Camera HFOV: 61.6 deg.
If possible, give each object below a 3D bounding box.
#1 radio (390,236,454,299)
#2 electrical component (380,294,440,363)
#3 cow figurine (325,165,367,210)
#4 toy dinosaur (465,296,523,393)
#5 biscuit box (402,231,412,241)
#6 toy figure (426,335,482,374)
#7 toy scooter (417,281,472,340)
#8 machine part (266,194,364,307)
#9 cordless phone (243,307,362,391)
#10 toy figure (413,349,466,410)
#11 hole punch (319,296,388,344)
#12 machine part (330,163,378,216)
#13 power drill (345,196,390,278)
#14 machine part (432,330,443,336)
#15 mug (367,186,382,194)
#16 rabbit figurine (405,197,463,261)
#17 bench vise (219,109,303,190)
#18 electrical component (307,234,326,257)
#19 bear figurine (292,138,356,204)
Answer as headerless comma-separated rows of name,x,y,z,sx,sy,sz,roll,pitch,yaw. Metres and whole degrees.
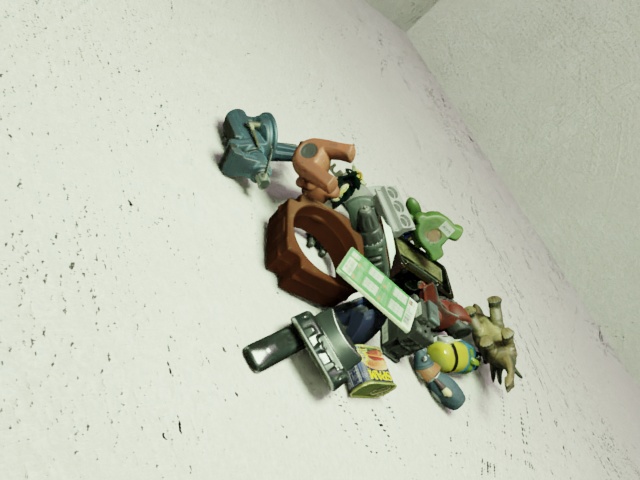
radio,0.249,0.084,1.414,0.229,0.073,0.131,31,33,-29
electrical component,0.196,0.186,1.164,0.058,0.134,0.115,37,34,-23
cow figurine,0.060,-0.133,1.315,0.167,0.098,0.068,-43,97,-31
toy dinosaur,0.453,0.257,1.432,0.471,0.105,0.198,-77,151,-65
biscuit box,0.241,-0.029,1.547,0.063,0.059,0.202,58,30,11
toy figure,0.325,0.283,1.294,0.180,0.082,0.089,28,34,-40
toy scooter,0.294,0.166,1.319,0.183,0.075,0.135,19,40,-36
machine part,-0.009,0.023,1.088,0.201,0.087,0.201,24,43,-28
cordless phone,-0.032,0.202,0.905,0.184,0.089,0.146,-17,72,-47
toy figure,0.258,0.307,1.193,0.058,0.064,0.154,-42,87,-24
hole punch,0.076,0.160,1.054,0.142,0.116,0.092,3,62,-53
machine part,0.106,-0.102,1.423,0.243,0.079,0.079,48,29,-3
power drill,0.114,-0.025,1.262,0.207,0.086,0.231,-109,-177,-57
machine part,0.287,0.212,1.364,0.139,0.039,0.084,9,45,-49
mug,0.162,-0.103,1.511,0.107,0.081,0.109,5,60,-39
rabbit figurine,0.275,-0.032,1.443,0.159,0.121,0.170,34,6,-9
bench vise,-0.104,-0.196,1.170,0.240,0.128,0.224,0,38,-35
electrical component,-0.002,-0.004,1.214,0.063,0.021,0.094,39,31,-20
bear figurine,0.008,-0.127,1.157,0.132,0.120,0.195,25,-21,23
